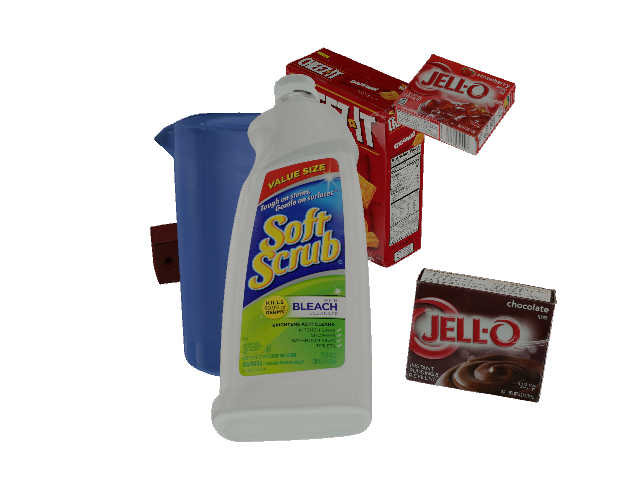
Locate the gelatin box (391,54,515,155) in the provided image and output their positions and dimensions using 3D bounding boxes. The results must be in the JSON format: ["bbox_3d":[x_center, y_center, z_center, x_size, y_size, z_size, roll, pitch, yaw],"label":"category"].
[{"bbox_3d":[0.122,-0.126,0.975,0.089,0.073,0.030,26,-28,24],"label":"gelatin box"}]

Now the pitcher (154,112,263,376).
[{"bbox_3d":[-0.064,0.001,1.009,0.144,0.243,0.149,-10,18,-39],"label":"pitcher"}]

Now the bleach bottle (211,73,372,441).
[{"bbox_3d":[-0.021,0.002,0.707,0.102,0.251,0.068,-3,-26,1],"label":"bleach bottle"}]

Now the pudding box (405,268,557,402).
[{"bbox_3d":[0.130,0.077,0.873,0.113,0.090,0.039,8,22,9],"label":"pudding box"}]

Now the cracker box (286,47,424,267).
[{"bbox_3d":[0.038,-0.094,1.244,0.072,0.214,0.164,-30,44,-33],"label":"cracker box"}]

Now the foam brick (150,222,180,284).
[{"bbox_3d":[-0.156,0.012,1.237,0.078,0.053,0.051,-8,28,-10],"label":"foam brick"}]
